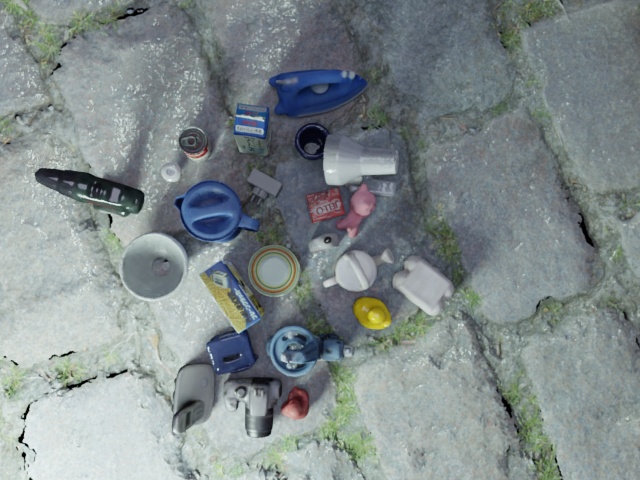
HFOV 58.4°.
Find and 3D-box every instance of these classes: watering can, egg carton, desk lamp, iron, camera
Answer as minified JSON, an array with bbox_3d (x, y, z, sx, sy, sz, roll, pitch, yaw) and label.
[{"bbox_3d":[0.092,0.069,1.381,0.101,0.194,0.173,44,85,0],"label":"watering can"},{"bbox_3d":[0.263,0.114,1.451,0.150,0.069,0.107,37,85,-1],"label":"egg carton"},{"bbox_3d":[0.103,-0.180,1.388,0.203,0.213,0.118,4,86,-3],"label":"desk lamp"},{"bbox_3d":[0.005,-0.392,1.431,0.258,0.141,0.119,-12,87,-4],"label":"iron"},{"bbox_3d":[-0.164,0.408,1.390,0.143,0.100,0.137,1,86,-3],"label":"camera"}]

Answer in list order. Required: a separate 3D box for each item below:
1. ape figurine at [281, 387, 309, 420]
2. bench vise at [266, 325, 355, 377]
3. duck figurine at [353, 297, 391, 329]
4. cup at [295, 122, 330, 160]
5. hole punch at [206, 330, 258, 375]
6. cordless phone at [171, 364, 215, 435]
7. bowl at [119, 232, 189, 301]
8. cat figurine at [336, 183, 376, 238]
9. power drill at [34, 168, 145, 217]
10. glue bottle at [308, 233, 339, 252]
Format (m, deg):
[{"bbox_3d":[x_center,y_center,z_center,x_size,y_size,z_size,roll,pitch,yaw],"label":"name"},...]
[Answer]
[{"bbox_3d":[-0.059,0.408,1.401,0.078,0.092,0.076,-23,88,-5],"label":"ape figurine"},{"bbox_3d":[-0.026,0.252,1.349,0.207,0.219,0.121,-17,87,-4],"label":"bench vise"},{"bbox_3d":[0.134,0.185,1.430,0.104,0.086,0.077,32,85,-1],"label":"duck figurine"},{"bbox_3d":[-0.005,-0.239,1.444,0.118,0.095,0.092,6,86,-3],"label":"cup"},{"bbox_3d":[-0.214,0.276,1.400,0.108,0.091,0.101,-17,87,-4],"label":"hole punch"},{"bbox_3d":[-0.305,0.372,1.341,0.094,0.185,0.148,1,86,-3],"label":"cordless phone"},{"bbox_3d":[-0.401,0.067,1.409,0.167,0.074,0.167,0,86,-4],"label":"bowl"},{"bbox_3d":[0.096,-0.073,1.428,0.067,0.117,0.128,29,85,-1],"label":"cat figurine"},{"bbox_3d":[-0.519,-0.109,1.346,0.229,0.208,0.076,14,86,-2],"label":"power drill"},{"bbox_3d":[0.013,0.005,1.390,0.078,0.173,0.037,-15,87,-4],"label":"glue bottle"}]
